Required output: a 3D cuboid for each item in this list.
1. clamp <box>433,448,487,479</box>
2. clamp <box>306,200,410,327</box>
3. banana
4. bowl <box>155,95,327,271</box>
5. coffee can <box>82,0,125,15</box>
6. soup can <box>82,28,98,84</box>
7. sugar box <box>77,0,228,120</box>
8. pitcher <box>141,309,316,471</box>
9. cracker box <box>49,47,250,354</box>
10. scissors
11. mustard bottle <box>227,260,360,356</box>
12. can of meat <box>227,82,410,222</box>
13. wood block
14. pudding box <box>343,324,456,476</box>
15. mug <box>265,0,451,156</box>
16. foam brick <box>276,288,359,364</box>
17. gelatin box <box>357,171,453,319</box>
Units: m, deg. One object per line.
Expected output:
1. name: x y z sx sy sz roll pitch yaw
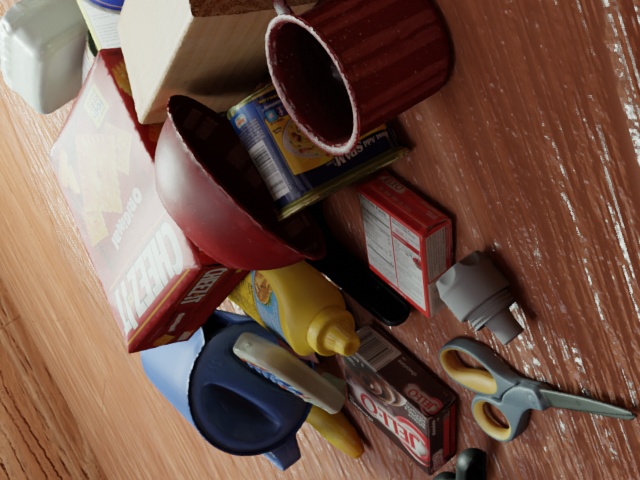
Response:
1. clamp: 0.129 0.223 0.906 0.120 0.039 0.172 61 157 -4
2. clamp: -0.006 0.001 0.916 0.164 0.036 0.210 63 156 -9
3. banana: -0.020 0.168 1.157 0.198 0.037 0.069 31 163 51
4. bowl: -0.069 -0.030 0.785 0.162 0.055 0.162 44 -166 -15
5. coffee can: -0.142 -0.246 0.807 0.103 0.102 0.140 59 157 1
6. soup can: -0.200 -0.175 1.057 0.068 0.068 0.102 56 158 8
7. sugar box: -0.148 -0.164 0.961 0.094 0.048 0.176 -2 122 36
8. pitcher: -0.105 0.143 1.126 0.243 0.144 0.149 10 87 66
9. cracker box: -0.151 -0.033 0.918 0.164 0.071 0.214 -47 62 47
10. scissors: 0.156 0.124 0.762 0.202 0.016 0.096 23 139 55
11. mustard bottle: -0.033 0.044 0.901 0.192 0.058 0.096 35 148 43
12. can of meat: -0.003 -0.073 0.737 0.084 0.102 0.058 62 157 -1
13. wood block: -0.082 -0.165 0.776 0.206 0.090 0.091 144 113 -67
14. pudding box: 0.069 0.138 0.927 0.114 0.039 0.090 42 153 36
15. mug: 0.019 -0.120 0.658 0.117 0.081 0.093 54 157 11
16. foam brick: -0.008 0.077 0.994 0.078 0.051 0.053 3 120 63
17. gelatin box: 0.065 0.003 0.782 0.073 0.030 0.089 40 153 39
